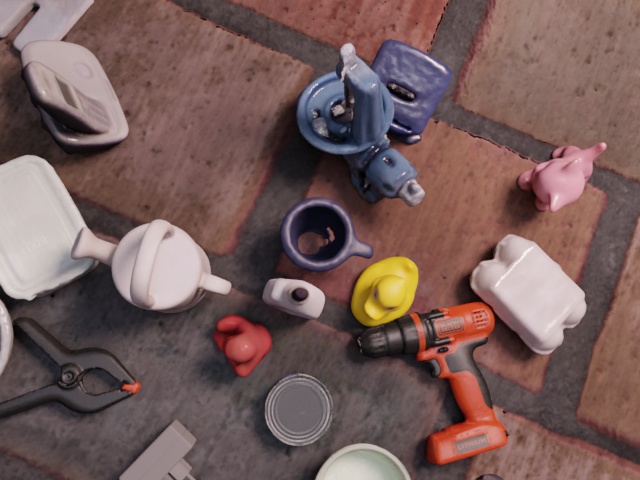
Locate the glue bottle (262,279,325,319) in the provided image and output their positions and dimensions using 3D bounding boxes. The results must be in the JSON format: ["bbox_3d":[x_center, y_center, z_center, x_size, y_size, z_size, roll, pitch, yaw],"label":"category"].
[{"bbox_3d":[-0.029,0.067,0.675,0.078,0.173,0.037,16,80,-3],"label":"glue bottle"}]

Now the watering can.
[{"bbox_3d":[-0.191,0.031,0.652,0.173,0.194,0.101,-5,82,-7],"label":"watering can"}]

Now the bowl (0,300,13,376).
[{"bbox_3d":[-0.437,0.120,0.674,0.167,0.074,0.167,1,82,-6],"label":"bowl"}]

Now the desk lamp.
[{"bbox_3d":[-0.345,-0.354,0.683,0.118,0.213,0.203,33,80,0],"label":"desk lamp"}]

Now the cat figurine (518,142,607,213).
[{"bbox_3d":[0.328,-0.087,0.764,0.128,0.117,0.067,-37,87,-10],"label":"cat figurine"}]

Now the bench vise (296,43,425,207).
[{"bbox_3d":[0.063,-0.142,0.692,0.207,0.219,0.121,32,80,0],"label":"bench vise"}]

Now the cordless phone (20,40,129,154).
[{"bbox_3d":[-0.306,-0.188,0.677,0.094,0.185,0.147,-27,85,-9],"label":"cordless phone"}]

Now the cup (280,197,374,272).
[{"bbox_3d":[0.007,0.003,0.728,0.118,0.095,0.092,18,80,-3],"label":"cup"}]

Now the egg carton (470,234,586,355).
[{"bbox_3d":[0.276,0.071,0.760,0.150,0.069,0.107,45,80,2],"label":"egg carton"}]

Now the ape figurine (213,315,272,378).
[{"bbox_3d":[-0.096,0.130,0.700,0.076,0.092,0.078,-2,82,-6],"label":"ape figurine"}]

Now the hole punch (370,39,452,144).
[{"bbox_3d":[0.110,-0.197,0.770,0.108,0.091,0.101,26,80,-2],"label":"hole punch"}]

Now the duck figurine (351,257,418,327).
[{"bbox_3d":[0.089,0.064,0.733,0.077,0.086,0.105,43,80,2],"label":"duck figurine"}]

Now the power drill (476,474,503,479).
[{"bbox_3d":[0.190,0.353,0.639,0.075,0.208,0.229,-20,84,-8],"label":"power drill"}]
